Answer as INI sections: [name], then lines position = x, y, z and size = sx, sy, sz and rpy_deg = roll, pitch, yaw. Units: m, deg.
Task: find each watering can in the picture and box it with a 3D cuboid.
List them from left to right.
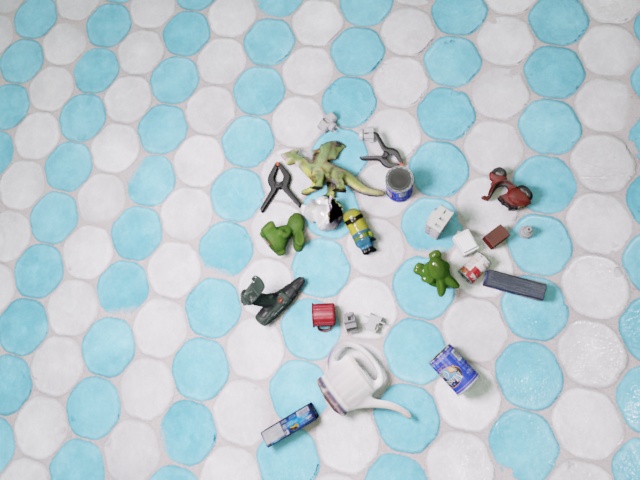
[watering can]
position = 0.136, 0.524, 1.786
size = 0.224, 0.103, 0.351
rpy_deg = -39, 75, 0

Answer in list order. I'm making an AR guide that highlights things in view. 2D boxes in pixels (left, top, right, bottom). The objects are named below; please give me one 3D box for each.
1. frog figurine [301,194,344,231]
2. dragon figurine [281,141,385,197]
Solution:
[frog figurine]
position = 0.006, -0.099, 1.970
size = 0.158, 0.123, 0.138
rpy_deg = -12, 84, 43
[dragon figurine]
position = 0.050, -0.284, 2.000
size = 0.410, 0.120, 0.247
rpy_deg = 4, 70, 1
